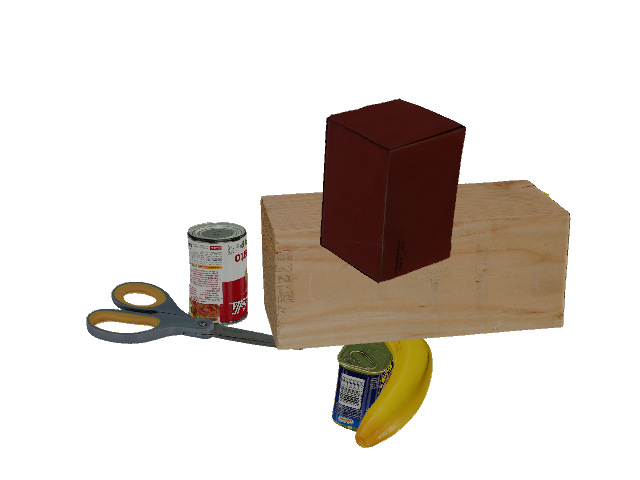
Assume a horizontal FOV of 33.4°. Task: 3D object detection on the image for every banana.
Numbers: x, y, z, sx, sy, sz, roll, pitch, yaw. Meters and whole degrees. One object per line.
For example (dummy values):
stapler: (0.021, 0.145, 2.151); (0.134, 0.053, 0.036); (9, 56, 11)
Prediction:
banana: (0.074, 0.133, 1.023); (0.070, 0.037, 0.197); (-23, 19, 15)

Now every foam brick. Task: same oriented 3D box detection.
foam brick: (0.036, -0.027, 0.554); (0.052, 0.078, 0.051); (-18, 36, -33)

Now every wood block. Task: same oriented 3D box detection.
wood block: (0.064, 0.015, 0.775); (0.206, 0.090, 0.091); (-4, 19, -8)

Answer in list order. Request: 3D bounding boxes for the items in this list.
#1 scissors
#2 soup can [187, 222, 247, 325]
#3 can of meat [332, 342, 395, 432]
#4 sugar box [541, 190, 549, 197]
scissors: (-0.119, 0.072, 1.016); (0.201, 0.016, 0.096); (1, 32, -6)
soup can: (-0.116, 0.037, 1.205); (0.068, 0.102, 0.068); (1, 18, 0)
can of meat: (0.052, 0.159, 1.226); (0.057, 0.084, 0.102); (14, 25, 13)
sugar box: (0.181, -0.012, 1.254); (0.176, 0.093, 0.048); (-6, 21, -26)
